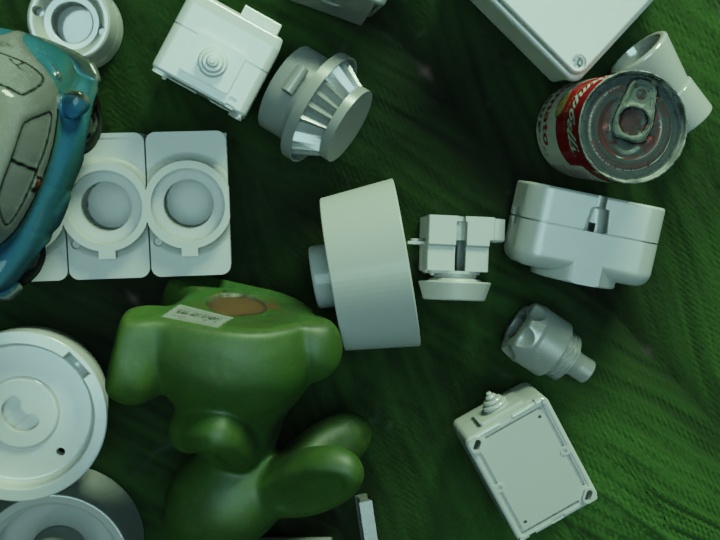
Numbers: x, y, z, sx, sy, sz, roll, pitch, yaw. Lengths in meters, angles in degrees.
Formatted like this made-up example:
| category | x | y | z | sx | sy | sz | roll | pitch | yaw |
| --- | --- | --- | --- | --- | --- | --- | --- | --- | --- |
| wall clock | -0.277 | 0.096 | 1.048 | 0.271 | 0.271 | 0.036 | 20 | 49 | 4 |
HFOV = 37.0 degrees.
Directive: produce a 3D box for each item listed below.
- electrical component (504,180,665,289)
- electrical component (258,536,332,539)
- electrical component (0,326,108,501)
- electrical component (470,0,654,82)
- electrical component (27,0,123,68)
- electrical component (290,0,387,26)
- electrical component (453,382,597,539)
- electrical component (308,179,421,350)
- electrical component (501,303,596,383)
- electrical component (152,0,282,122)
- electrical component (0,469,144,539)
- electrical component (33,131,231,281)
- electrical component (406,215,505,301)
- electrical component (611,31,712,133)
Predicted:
| category | x | y | z | sx | sy | sz | roll | pitch | yaw |
| --- | --- | --- | --- | --- | --- | --- | --- | --- | --- |
| electrical component | 0.149 | -0.022 | 0.723 | 0.095 | 0.053 | 0.059 | 11 | 96 | -7 |
| electrical component | -0.055 | 0.223 | 0.710 | 0.064 | 0.099 | 0.099 | 7 | 96 | -1 |
| electrical component | -0.214 | 0.087 | 0.692 | 0.108 | 0.060 | 0.108 | -1 | 97 | -6 |
| electrical component | 0.133 | -0.196 | 0.699 | 0.109 | 0.056 | 0.108 | 43 | 91 | -9 |
| electrical component | -0.179 | -0.154 | 0.674 | 0.055 | 0.047 | 0.055 | -1 | 97 | -6 |
| electrical component | -0.009 | -0.191 | 0.663 | 0.062 | 0.096 | 0.061 | 18 | 96 | -8 |
| electrical component | 0.107 | 0.122 | 0.732 | 0.062 | 0.061 | 0.096 | -29 | 99 | -2 |
| electrical component | 0.000 | 0.000 | 0.685 | 0.060 | 0.108 | 0.108 | -10 | 98 | 1 |
| electrical component | 0.132 | 0.054 | 0.736 | 0.062 | 0.043 | 0.043 | 33 | 92 | -10 |
| electrical component | -0.085 | -0.133 | 0.662 | 0.062 | 0.096 | 0.061 | 28 | 93 | -9 |
| electrical component | -0.199 | 0.189 | 0.706 | 0.108 | 0.060 | 0.108 | -1 | 97 | -6 |
| electrical component | -0.158 | -0.042 | 0.683 | 0.150 | 0.061 | 0.089 | -2 | 97 | -6 |
| electrical component | 0.064 | -0.007 | 0.720 | 0.066 | 0.048 | 0.055 | 2 | 89 | -7 |
| electrical component | 0.206 | -0.122 | 0.725 | 0.044 | 0.044 | 0.065 | -42 | 104 | 0 |
